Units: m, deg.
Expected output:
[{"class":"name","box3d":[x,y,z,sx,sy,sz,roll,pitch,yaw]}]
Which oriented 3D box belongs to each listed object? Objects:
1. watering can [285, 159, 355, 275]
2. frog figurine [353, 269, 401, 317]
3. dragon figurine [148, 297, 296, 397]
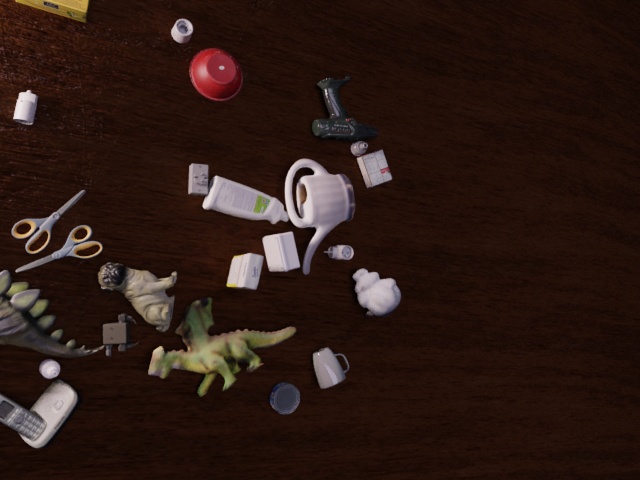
[{"class":"watering can","box3d":[0.005,-0.080,1.581,0.225,0.103,0.348,-7,87,-27]},{"class":"frog figurine","box3d":[0.179,0.159,1.636,0.138,0.124,0.157,-26,109,-6]},{"class":"dragon figurine","box3d":[-0.277,0.269,1.420,0.416,0.120,0.243,-32,91,-34]}]
